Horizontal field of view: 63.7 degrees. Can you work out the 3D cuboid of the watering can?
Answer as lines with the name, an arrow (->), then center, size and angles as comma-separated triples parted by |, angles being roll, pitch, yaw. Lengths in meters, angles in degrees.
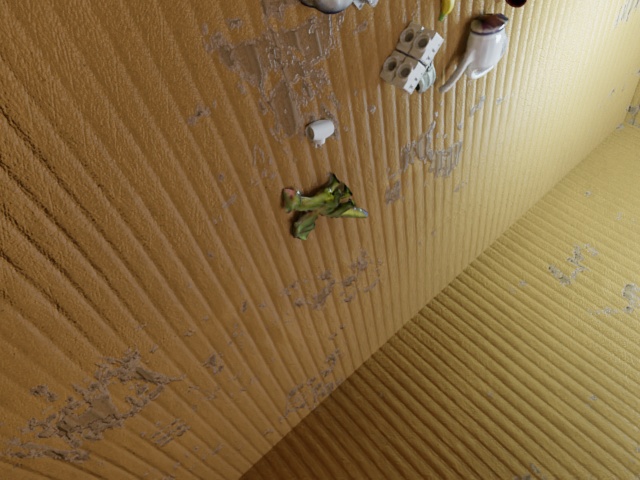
watering can -> 0.548, -0.657, 1.800 | 0.352, 0.105, 0.219 | -33, 142, -25

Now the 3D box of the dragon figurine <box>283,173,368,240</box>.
dragon figurine -> 0.005, -0.087, 1.739 | 0.241, 0.124, 0.404 | -36, 146, 10

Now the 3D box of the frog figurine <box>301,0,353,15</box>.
frog figurine -> 0.025, -0.621, 1.208 | 0.138, 0.125, 0.155 | -12, 145, -18
